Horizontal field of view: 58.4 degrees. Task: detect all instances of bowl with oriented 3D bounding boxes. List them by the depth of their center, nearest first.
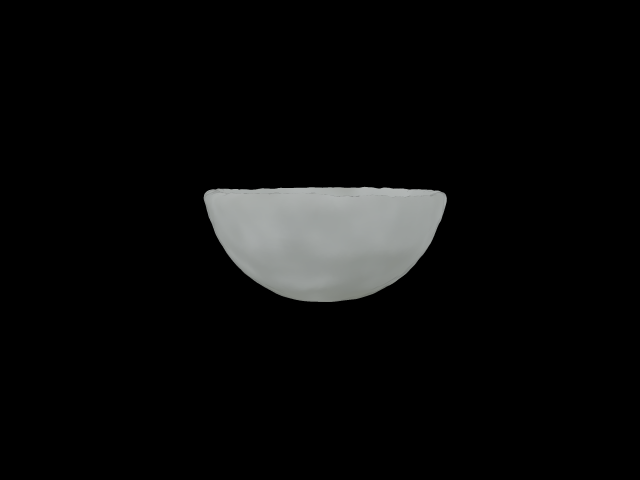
[{"bbox_3d":[0.004,0.001,0.400,0.167,0.075,0.167,0,7,0],"label":"bowl"}]
